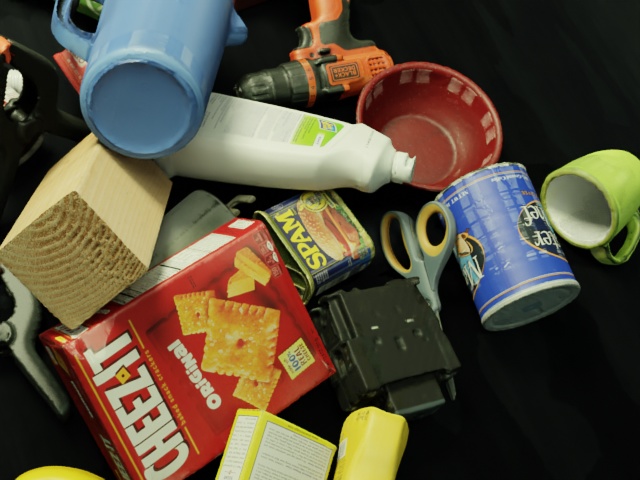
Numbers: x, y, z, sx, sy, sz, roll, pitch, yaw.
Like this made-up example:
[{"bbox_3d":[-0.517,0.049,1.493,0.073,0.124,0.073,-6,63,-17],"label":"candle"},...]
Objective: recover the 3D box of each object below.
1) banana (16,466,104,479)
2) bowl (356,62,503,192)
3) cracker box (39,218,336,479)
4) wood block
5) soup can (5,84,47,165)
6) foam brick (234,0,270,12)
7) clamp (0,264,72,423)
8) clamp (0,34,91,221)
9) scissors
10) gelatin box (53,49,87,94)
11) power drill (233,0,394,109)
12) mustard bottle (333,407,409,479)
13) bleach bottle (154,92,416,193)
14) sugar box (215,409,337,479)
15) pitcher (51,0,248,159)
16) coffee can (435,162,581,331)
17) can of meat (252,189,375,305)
[{"bbox_3d":[-0.186,0.247,0.918,0.198,0.037,0.069,27,79,4],"label":"banana"},{"bbox_3d":[0.112,-0.111,1.148,0.162,0.055,0.162,5,63,-10],"label":"bowl"},{"bbox_3d":[-0.110,0.102,0.944,0.213,0.072,0.164,-32,108,-25],"label":"cracker box"},{"bbox_3d":[-0.200,-0.021,0.940,0.090,0.206,0.090,-37,109,12],"label":"wood block"},{"bbox_3d":[-0.329,-0.126,1.055,0.102,0.069,0.068,40,62,9],"label":"soup can"},{"bbox_3d":[-0.074,-0.302,1.207,0.078,0.051,0.053,-25,71,-22],"label":"foam brick"},{"bbox_3d":[-0.300,0.098,0.965,0.120,0.039,0.171,-9,61,-22],"label":"clamp"},{"bbox_3d":[-0.269,-0.113,0.993,0.036,0.210,0.164,33,54,21],"label":"clamp"},{"bbox_3d":[0.121,0.049,1.060,0.016,0.096,0.202,3,54,-49],"label":"scissors"},{"bbox_3d":[-0.224,-0.150,1.076,0.030,0.089,0.073,-35,74,-2],"label":"gelatin box"},{"bbox_3d":[-0.021,-0.236,1.153,0.184,0.057,0.187,-13,90,-23],"label":"power drill"},{"bbox_3d":[0.028,0.248,0.926,0.058,0.096,0.191,19,61,-5],"label":"mustard bottle"},{"bbox_3d":[-0.032,-0.088,1.063,0.251,0.068,0.102,12,43,9],"label":"bleach bottle"},{"bbox_3d":[-0.053,0.243,0.908,0.093,0.048,0.176,31,69,-32],"label":"sugar box"},{"bbox_3d":[-0.164,-0.181,1.006,0.149,0.145,0.243,-21,31,13],"label":"pitcher"},{"bbox_3d":[0.187,0.007,1.078,0.102,0.103,0.140,-12,67,-18],"label":"coffee can"},{"bbox_3d":[-0.007,0.001,1.067,0.083,0.057,0.102,-28,72,-25],"label":"can of meat"}]
